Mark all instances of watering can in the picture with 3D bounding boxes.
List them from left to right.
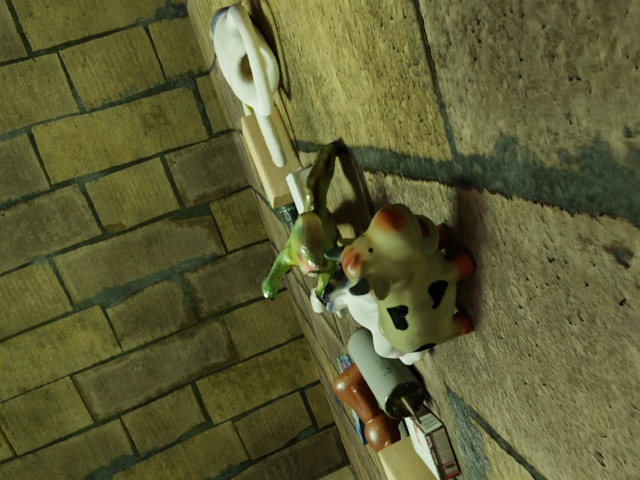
[{"bbox_3d":[-0.139,-0.326,1.052,0.339,0.104,0.229,81,166,-52],"label":"watering can"}]

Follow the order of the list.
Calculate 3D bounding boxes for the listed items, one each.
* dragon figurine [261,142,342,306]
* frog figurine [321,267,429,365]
[{"bbox_3d":[0.003,-0.042,0.839,0.418,0.122,0.238,-76,1,-62],"label":"dragon figurine"},{"bbox_3d":[0.094,0.096,0.737,0.160,0.125,0.134,28,145,16],"label":"frog figurine"}]
